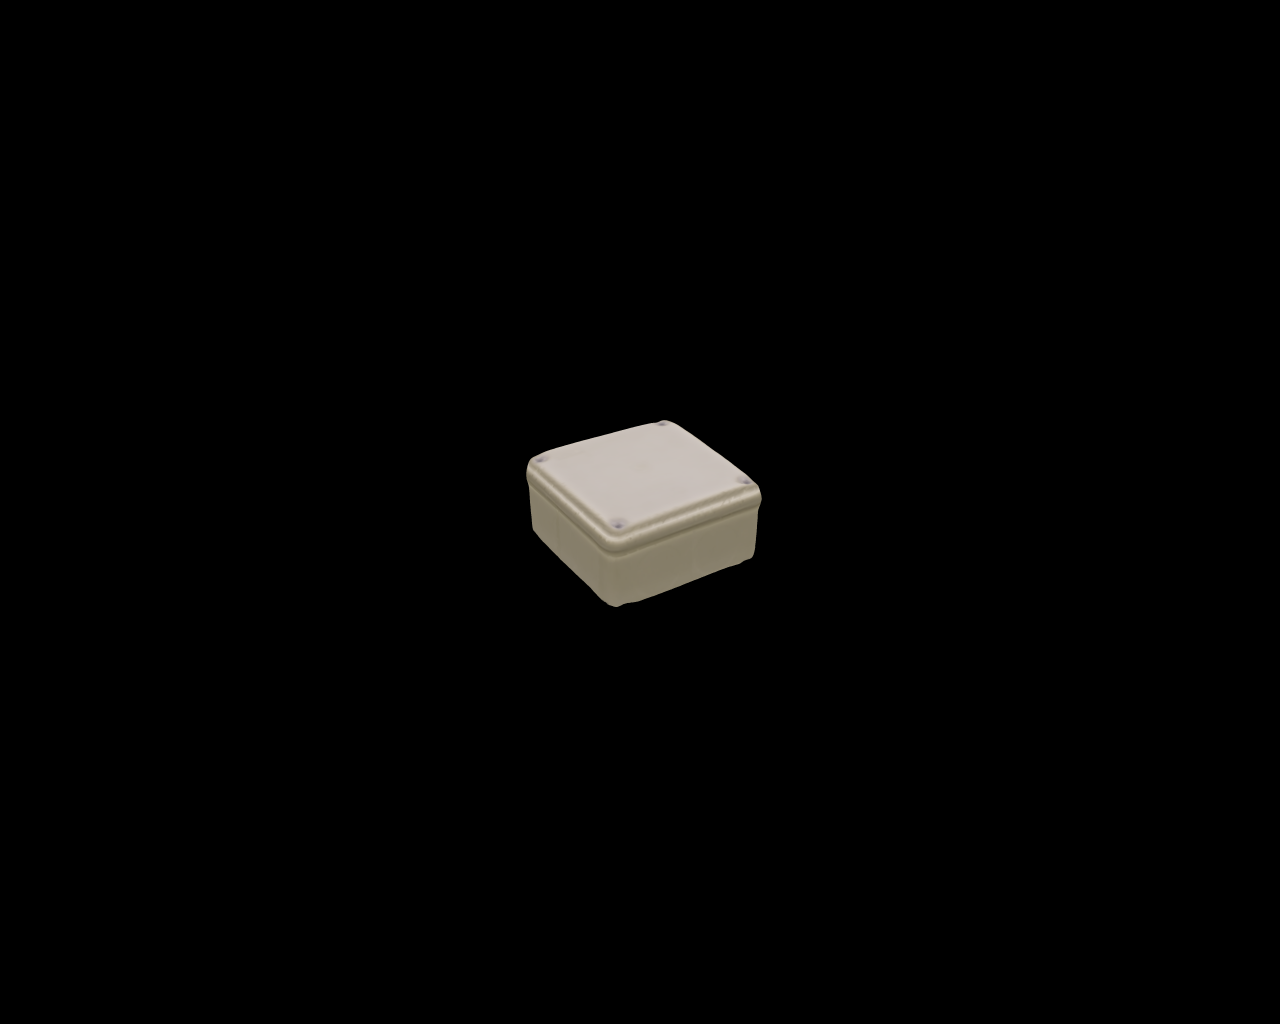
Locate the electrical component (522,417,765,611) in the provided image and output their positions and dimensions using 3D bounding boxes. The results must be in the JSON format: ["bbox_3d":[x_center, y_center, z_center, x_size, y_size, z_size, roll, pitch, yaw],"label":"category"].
[{"bbox_3d":[0.001,-0.003,0.650,0.109,0.056,0.109,-18,36,-27],"label":"electrical component"}]
